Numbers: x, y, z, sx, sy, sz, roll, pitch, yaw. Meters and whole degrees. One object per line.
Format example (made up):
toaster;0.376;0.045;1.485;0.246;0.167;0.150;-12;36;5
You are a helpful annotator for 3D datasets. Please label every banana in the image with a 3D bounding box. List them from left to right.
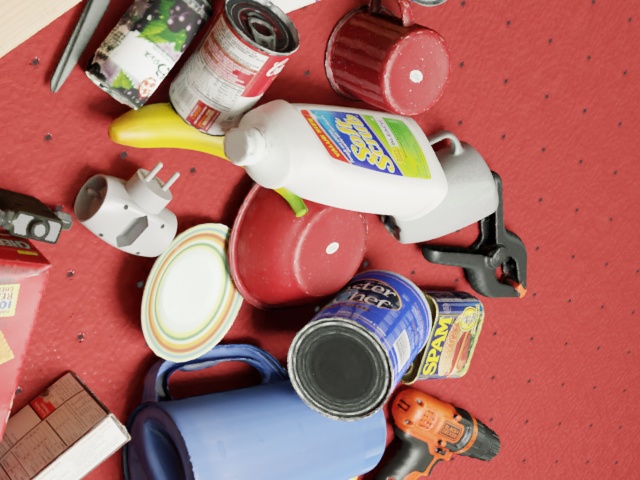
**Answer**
banana;-0.089;-0.082;0.909;0.197;0.069;0.037;20;128;-31

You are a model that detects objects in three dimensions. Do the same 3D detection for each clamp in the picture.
clamp;0.189;0.003;1.175;0.120;0.039;0.171;-52;135;2

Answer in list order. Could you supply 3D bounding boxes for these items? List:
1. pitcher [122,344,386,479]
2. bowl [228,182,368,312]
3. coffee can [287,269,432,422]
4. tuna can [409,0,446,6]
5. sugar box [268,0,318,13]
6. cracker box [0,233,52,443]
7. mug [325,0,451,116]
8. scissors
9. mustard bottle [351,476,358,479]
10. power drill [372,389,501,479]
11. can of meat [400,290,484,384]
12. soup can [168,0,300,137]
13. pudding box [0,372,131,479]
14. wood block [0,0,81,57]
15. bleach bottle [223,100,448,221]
pitcher;-0.059;0.189;1.028;0.242;0.145;0.149;-8;128;-38
bowl;-0.007;0.001;1.003;0.161;0.055;0.162;-21;123;-37
coffee can;0.041;0.098;1.024;0.140;0.103;0.103;-40;141;-64
tuna can;0.096;-0.261;0.982;0.086;0.034;0.086;-16;120;-31
sugar box;0.003;-0.253;0.887;0.176;0.048;0.093;-21;123;-11
cracker box;-0.316;0.095;0.815;0.163;0.072;0.214;9;106;-39
mug;0.065;-0.172;0.968;0.093;0.082;0.117;-16;120;-31
scissors;-0.169;-0.217;0.815;0.201;0.016;0.096;-50;130;-7
mustard bottle;-0.015;0.326;1.160;0.096;0.058;0.191;32;89;-29
power drill;0.116;0.275;1.239;0.184;0.057;0.187;31;88;-39
can of meat;0.125;0.104;1.163;0.083;0.058;0.102;3;110;-41
soup can;-0.071;-0.140;0.862;0.068;0.068;0.102;6;140;-39
pudding box;-0.230;0.174;0.905;0.113;0.090;0.039;-41;129;-15
wood block;-0.255;-0.169;0.724;0.206;0.090;0.090;-40;130;-16
bleach bottle;0.012;-0.068;0.926;0.068;0.102;0.250;-34;162;32
